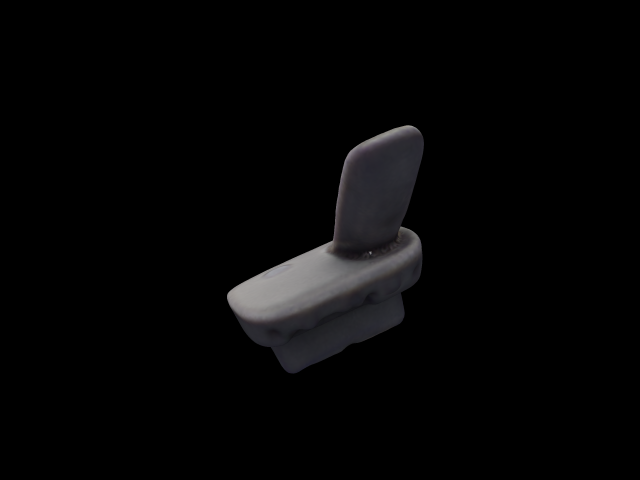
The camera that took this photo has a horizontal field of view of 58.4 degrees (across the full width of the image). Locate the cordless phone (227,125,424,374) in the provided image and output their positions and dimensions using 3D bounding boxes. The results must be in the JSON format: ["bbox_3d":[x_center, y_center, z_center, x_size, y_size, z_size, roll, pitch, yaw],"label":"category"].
[{"bbox_3d":[0.004,0.001,0.400,0.148,0.185,0.094,-27,58,-18],"label":"cordless phone"}]
